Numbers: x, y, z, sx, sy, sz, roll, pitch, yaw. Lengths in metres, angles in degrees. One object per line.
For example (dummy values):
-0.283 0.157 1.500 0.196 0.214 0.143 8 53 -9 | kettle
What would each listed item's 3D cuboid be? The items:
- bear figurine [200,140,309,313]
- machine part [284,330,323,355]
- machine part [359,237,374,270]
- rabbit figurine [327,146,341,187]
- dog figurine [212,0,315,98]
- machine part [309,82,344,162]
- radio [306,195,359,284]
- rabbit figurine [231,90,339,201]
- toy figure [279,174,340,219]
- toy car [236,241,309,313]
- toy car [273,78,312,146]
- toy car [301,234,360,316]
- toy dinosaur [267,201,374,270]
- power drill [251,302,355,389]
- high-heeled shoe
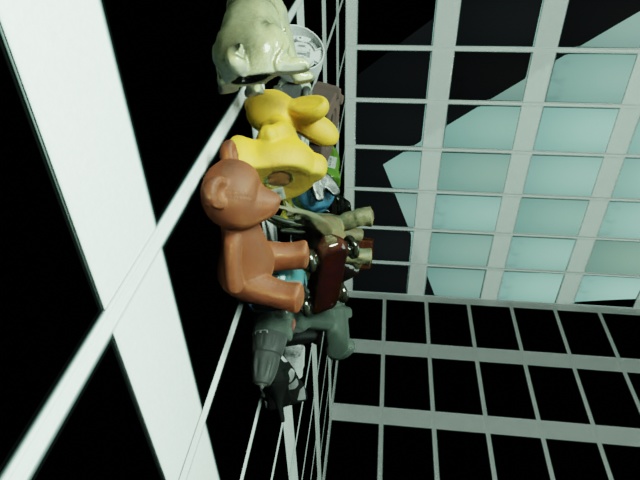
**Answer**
-0.077 -0.016 0.665 0.120 0.132 0.195 -83 179 -51 | bear figurine
-0.054 0.190 1.074 0.139 0.039 0.084 -1 90 -39 | machine part
0.049 0.030 1.514 0.201 0.201 0.087 -40 135 -82 | machine part
-0.028 -0.155 1.270 0.170 0.121 0.159 115 -21 -53 | rabbit figurine
-0.087 -0.285 0.658 0.172 0.121 0.190 -70 148 -81 | dog figurine
0.002 -0.234 1.119 0.179 0.056 0.179 14 91 -83 | machine part
0.015 0.000 1.296 0.073 0.131 0.230 28 46 -43 | radio
-0.059 -0.154 0.769 0.121 0.162 0.173 60 13 -56 | rabbit figurine
-0.026 -0.088 1.039 0.180 0.082 0.089 152 -58 -64 | toy figure
-0.072 0.054 0.835 0.161 0.109 0.103 89 -2 -75 | toy car
-0.055 -0.210 1.001 0.056 0.074 0.201 60 34 -78 | toy car
0.009 0.060 0.891 0.053 0.089 0.202 58 -22 30 | toy car
-0.002 -0.003 0.984 0.471 0.199 0.105 96 -7 -77 | toy dinosaur
-0.035 0.166 0.978 0.086 0.207 0.232 -34 -132 44 | power drill
-0.080 0.263 1.065 0.249 0.086 0.145 129 -51 -89 | high-heeled shoe
